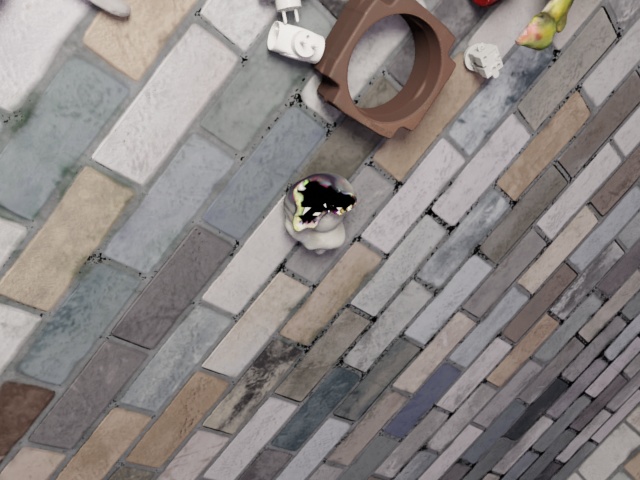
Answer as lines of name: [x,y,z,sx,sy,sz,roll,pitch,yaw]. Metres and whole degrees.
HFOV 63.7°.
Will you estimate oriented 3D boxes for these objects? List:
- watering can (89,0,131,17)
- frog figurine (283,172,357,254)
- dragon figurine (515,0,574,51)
watering can: [-0.375,-0.366,0.554,0.349,0.105,0.221,-8,119,-40]
frog figurine: [0.003,-0.047,0.934,0.138,0.124,0.157,-42,164,-8]
dragon figurine: [0.432,-0.477,0.871,0.417,0.123,0.238,-55,162,-22]
